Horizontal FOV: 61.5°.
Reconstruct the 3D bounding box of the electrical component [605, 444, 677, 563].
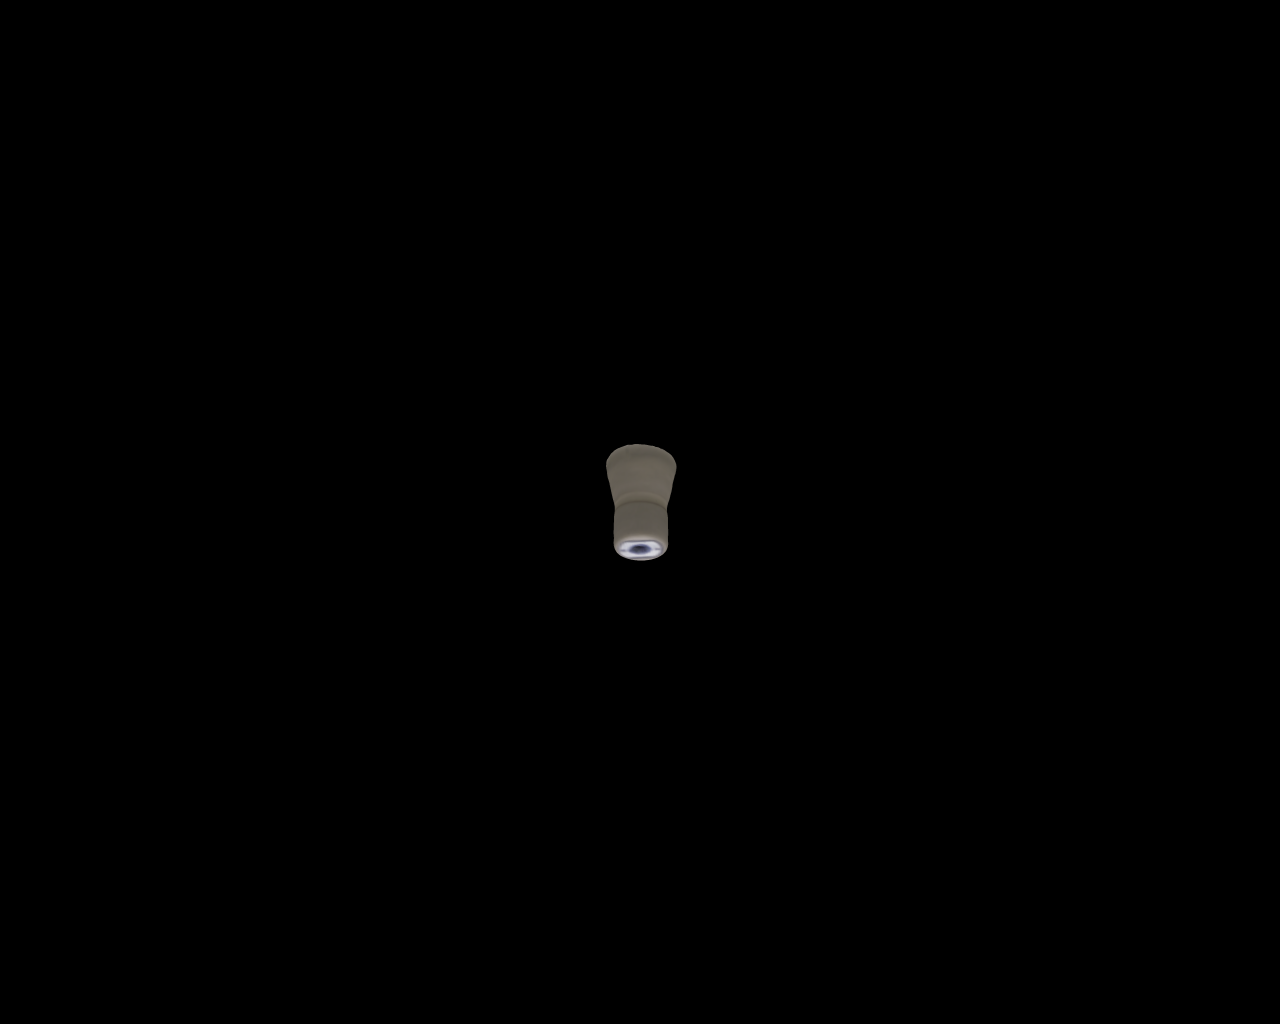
[{"bbox_3d":[0.001,-0.003,0.650,0.044,0.065,0.044,0,-32,0],"label":"electrical component"}]
